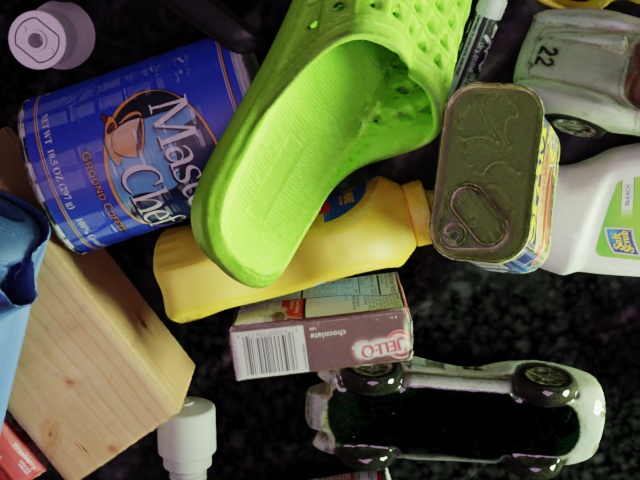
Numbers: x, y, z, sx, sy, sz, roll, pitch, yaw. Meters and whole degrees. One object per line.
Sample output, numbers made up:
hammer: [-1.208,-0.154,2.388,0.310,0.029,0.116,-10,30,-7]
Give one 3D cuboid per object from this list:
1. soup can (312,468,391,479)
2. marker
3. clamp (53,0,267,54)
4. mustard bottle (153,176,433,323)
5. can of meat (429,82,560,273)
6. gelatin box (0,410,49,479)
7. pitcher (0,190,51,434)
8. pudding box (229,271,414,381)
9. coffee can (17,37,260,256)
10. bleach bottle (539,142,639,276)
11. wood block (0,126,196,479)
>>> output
soup can: [0.004,0.199,0.737,0.102,0.068,0.068,-12,103,4]
marker: [0.098,-0.124,0.667,0.020,0.020,0.121,17,119,-4]
clamp: [-0.117,-0.199,0.626,0.210,0.036,0.164,9,92,21]
mustard bottle: [-0.005,0.000,0.673,0.191,0.096,0.058,-14,100,4]
can of meat: [0.106,-0.032,0.629,0.057,0.083,0.102,5,84,22]
gelatin box: [-0.209,0.118,0.707,0.030,0.089,0.073,-37,101,-1]
pitcher: [-0.244,0.085,0.596,0.144,0.149,0.243,10,108,-17]
pudding box: [0.001,0.054,0.690,0.113,0.090,0.039,-5,102,2]
coffee can: [-0.098,-0.060,0.656,0.140,0.103,0.103,-18,103,5]
bleach bottle: [0.223,-0.027,0.685,0.251,0.068,0.102,1,98,3]
wood block: [-0.181,0.039,0.688,0.090,0.091,0.206,-35,101,8]
